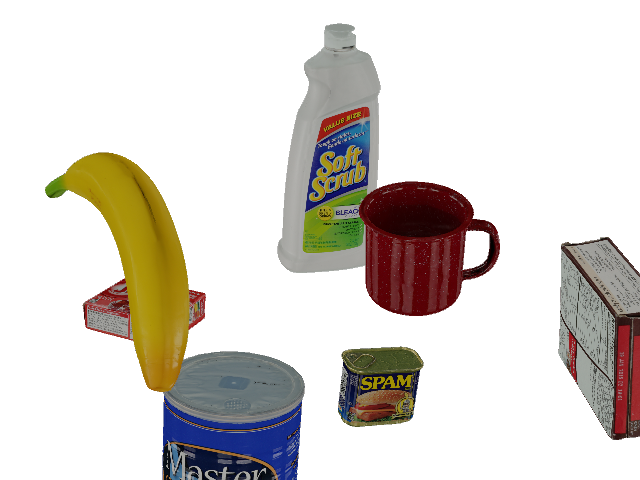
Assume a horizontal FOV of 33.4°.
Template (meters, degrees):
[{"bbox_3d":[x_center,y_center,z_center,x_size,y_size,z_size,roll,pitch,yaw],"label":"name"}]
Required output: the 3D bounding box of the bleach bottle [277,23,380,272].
[{"bbox_3d":[0.008,-0.093,1.082,0.102,0.251,0.068,-5,28,-11],"label":"bleach bottle"}]

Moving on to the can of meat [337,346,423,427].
[{"bbox_3d":[0.075,0.187,1.363,0.102,0.084,0.057,-1,24,-16],"label":"can of meat"}]

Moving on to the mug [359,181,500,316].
[{"bbox_3d":[0.090,0.008,0.887,0.117,0.081,0.093,-2,33,-1],"label":"mug"}]

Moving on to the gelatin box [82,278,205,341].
[{"bbox_3d":[-0.162,0.064,0.987,0.089,0.030,0.073,12,23,22],"label":"gelatin box"}]

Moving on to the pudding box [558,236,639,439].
[{"bbox_3d":[0.188,0.061,0.692,0.039,0.090,0.113,-6,24,-5],"label":"pudding box"}]

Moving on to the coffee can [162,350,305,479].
[{"bbox_3d":[-0.067,0.167,0.791,0.103,0.140,0.103,4,19,-1],"label":"coffee can"}]

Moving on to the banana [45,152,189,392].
[{"bbox_3d":[-0.116,0.002,0.656,0.037,0.070,0.198,6,35,-39],"label":"banana"}]
